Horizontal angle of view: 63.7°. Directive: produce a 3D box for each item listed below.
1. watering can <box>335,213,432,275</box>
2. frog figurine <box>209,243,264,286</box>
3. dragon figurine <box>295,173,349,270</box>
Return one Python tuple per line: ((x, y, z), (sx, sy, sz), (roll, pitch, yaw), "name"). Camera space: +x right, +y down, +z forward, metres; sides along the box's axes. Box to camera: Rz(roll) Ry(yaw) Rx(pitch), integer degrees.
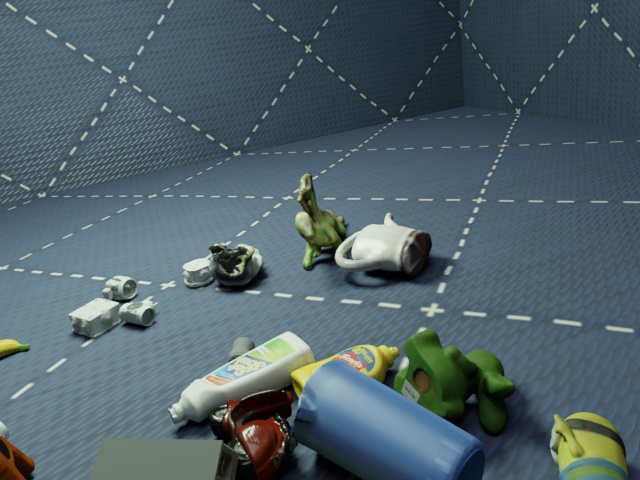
((0.186, 0.001, 1.334), (0.225, 0.102, 0.353), (7, 27, 32), "watering can")
((-0.217, 0.067, 1.364), (0.137, 0.124, 0.157), (-17, -15, 1), "frog figurine")
((0.004, -0.071, 1.412), (0.122, 0.239, 0.418), (-9, 23, 13), "dragon figurine")
